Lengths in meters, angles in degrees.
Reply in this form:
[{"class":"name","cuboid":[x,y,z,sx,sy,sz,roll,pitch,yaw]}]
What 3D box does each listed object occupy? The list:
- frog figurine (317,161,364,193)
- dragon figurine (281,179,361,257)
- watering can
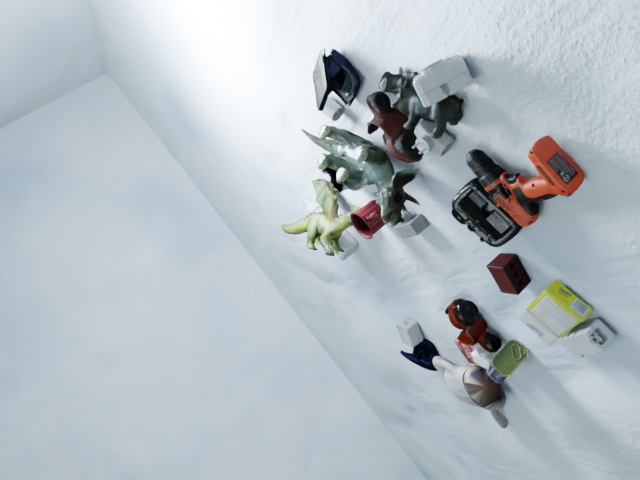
[{"class":"frog figurine","cuboid":[0.076,-0.192,1.457,0.138,0.122,0.159,35,-168,20]},{"class":"dragon figurine","cuboid":[0.005,-0.086,1.717,0.413,0.123,0.240,21,111,41]},{"class":"watering can","cuboid":[0.505,0.483,1.613,0.347,0.105,0.222,41,165,-2]}]
